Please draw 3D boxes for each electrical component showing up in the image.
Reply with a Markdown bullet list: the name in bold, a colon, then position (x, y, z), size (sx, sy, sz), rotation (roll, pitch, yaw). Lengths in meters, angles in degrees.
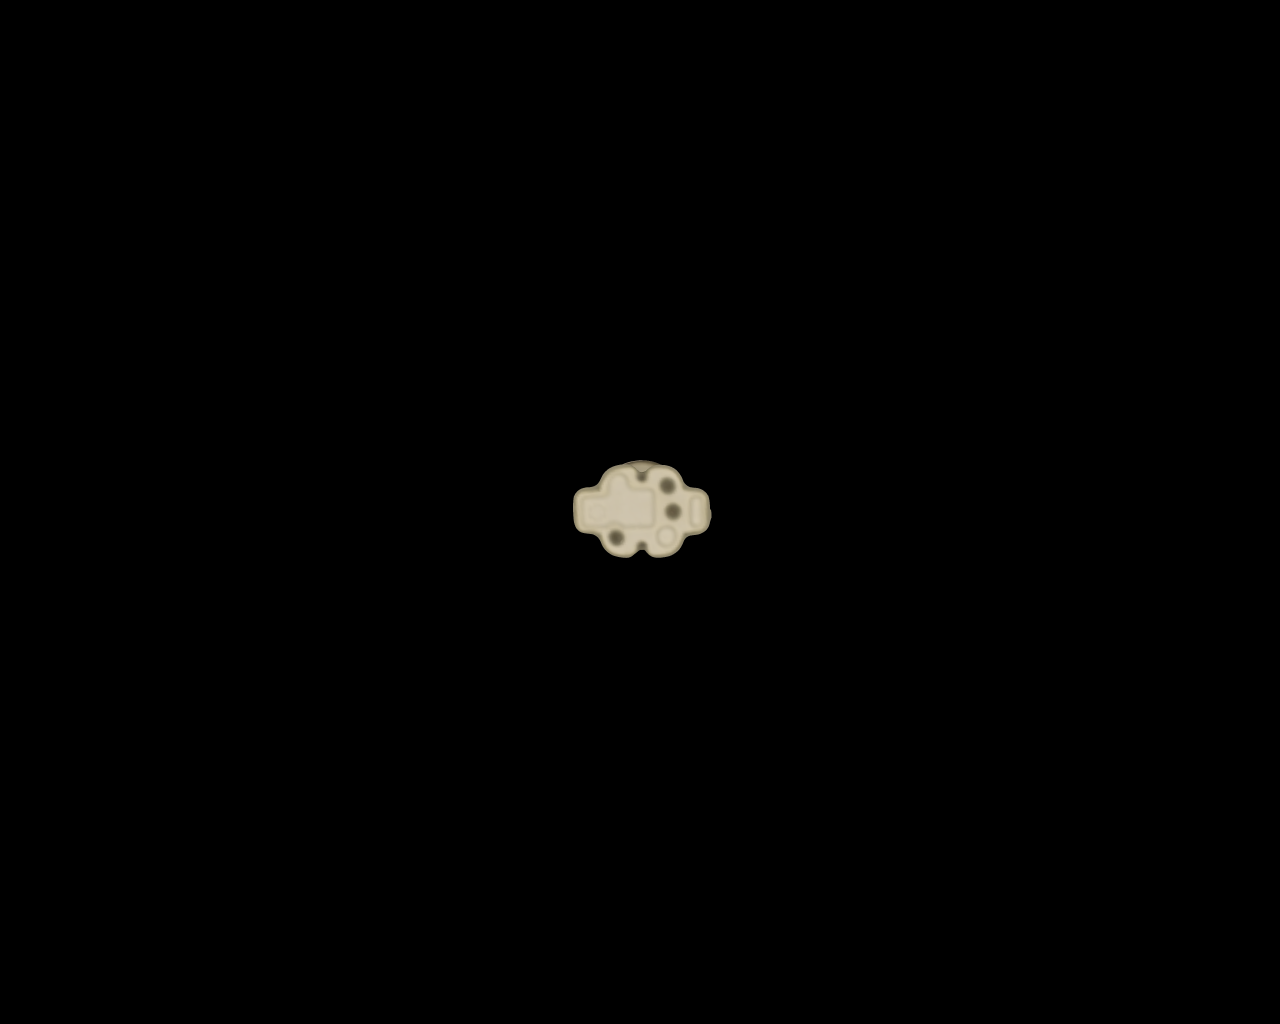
- **electrical component**: position (0.001, -0.003, 0.650), size (0.078, 0.058, 0.057), rotation (0, 5, 0)
